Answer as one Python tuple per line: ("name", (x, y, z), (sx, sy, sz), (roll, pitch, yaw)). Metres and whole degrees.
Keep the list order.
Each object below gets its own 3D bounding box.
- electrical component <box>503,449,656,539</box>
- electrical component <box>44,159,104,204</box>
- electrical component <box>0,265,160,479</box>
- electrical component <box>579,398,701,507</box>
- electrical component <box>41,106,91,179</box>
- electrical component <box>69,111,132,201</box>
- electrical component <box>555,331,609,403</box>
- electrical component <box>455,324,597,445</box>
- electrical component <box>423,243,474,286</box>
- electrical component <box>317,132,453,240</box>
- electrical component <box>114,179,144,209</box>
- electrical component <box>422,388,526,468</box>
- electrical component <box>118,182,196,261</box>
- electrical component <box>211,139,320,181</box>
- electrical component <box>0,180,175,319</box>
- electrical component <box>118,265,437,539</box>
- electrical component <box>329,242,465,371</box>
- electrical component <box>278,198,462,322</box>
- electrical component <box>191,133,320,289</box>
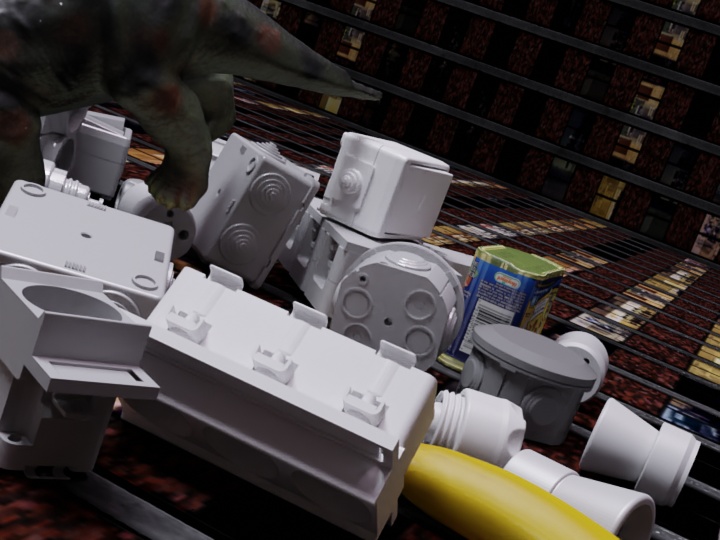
("electrical component", (0.093, 0.108, 0.484), (0.065, 0.044, 0.044), (23, 10, 38))
("electrical component", (-0.215, -0.054, 0.734), (0.078, 0.040, 0.040), (17, 11, -14))
("electrical component", (-0.113, 0.038, 0.394), (0.042, 0.063, 0.081), (10, 14, -40))
("electrical component", (0.159, 0.104, 0.610), (0.055, 0.045, 0.045), (24, 11, 17))
("electrical component", (-0.235, -0.133, 0.790), (0.062, 0.150, 0.089), (19, 11, -2))
("electrical component", (-0.239, -0.105, 0.884), (0.096, 0.061, 0.061), (17, 11, -14))
("electrical component", (0.154, 0.070, 0.772), (0.045, 0.045, 0.055), (22, 11, 13))
("electrical component", (0.101, 0.069, 0.664), (0.080, 0.051, 0.080), (19, 11, -4))
("electrical component", (0.087, 0.021, 0.866), (0.089, 0.055, 0.050), (14, 12, -28))
("electrical component", (0.018, -0.058, 0.774), (0.061, 0.061, 0.096), (25, 12, 25))
("electrical component", (-0.154, -0.046, 0.818), (0.061, 0.035, 0.035), (19, 10, -20))
("electrical component", (0.048, 0.079, 0.536), (0.062, 0.043, 0.043), (18, 11, -4))
("electrical component", (-0.142, -0.034, 0.751), (0.045, 0.045, 0.055), (14, 12, -28))
("electrical component", (-0.104, -0.060, 0.894), (0.121, 0.078, 0.063), (19, -11, -6))
("electrical component", (-0.139, 0.003, 0.521), (0.100, 0.048, 0.099), (17, 23, -14))
("electrical component", (-0.034, 0.051, 0.440), (0.121, 0.063, 0.078), (23, -30, 15))
("electrical component", (0.022, 0.026, 0.662), (0.080, 0.080, 0.051), (21, 16, 7))
("electrical component", (0.000, 0.000, 0.794), (0.089, 0.061, 0.150), (16, 11, -21))
("electrical component", (-0.084, -0.046, 0.778), (0.048, 0.099, 0.100), (29, 5, -29))
